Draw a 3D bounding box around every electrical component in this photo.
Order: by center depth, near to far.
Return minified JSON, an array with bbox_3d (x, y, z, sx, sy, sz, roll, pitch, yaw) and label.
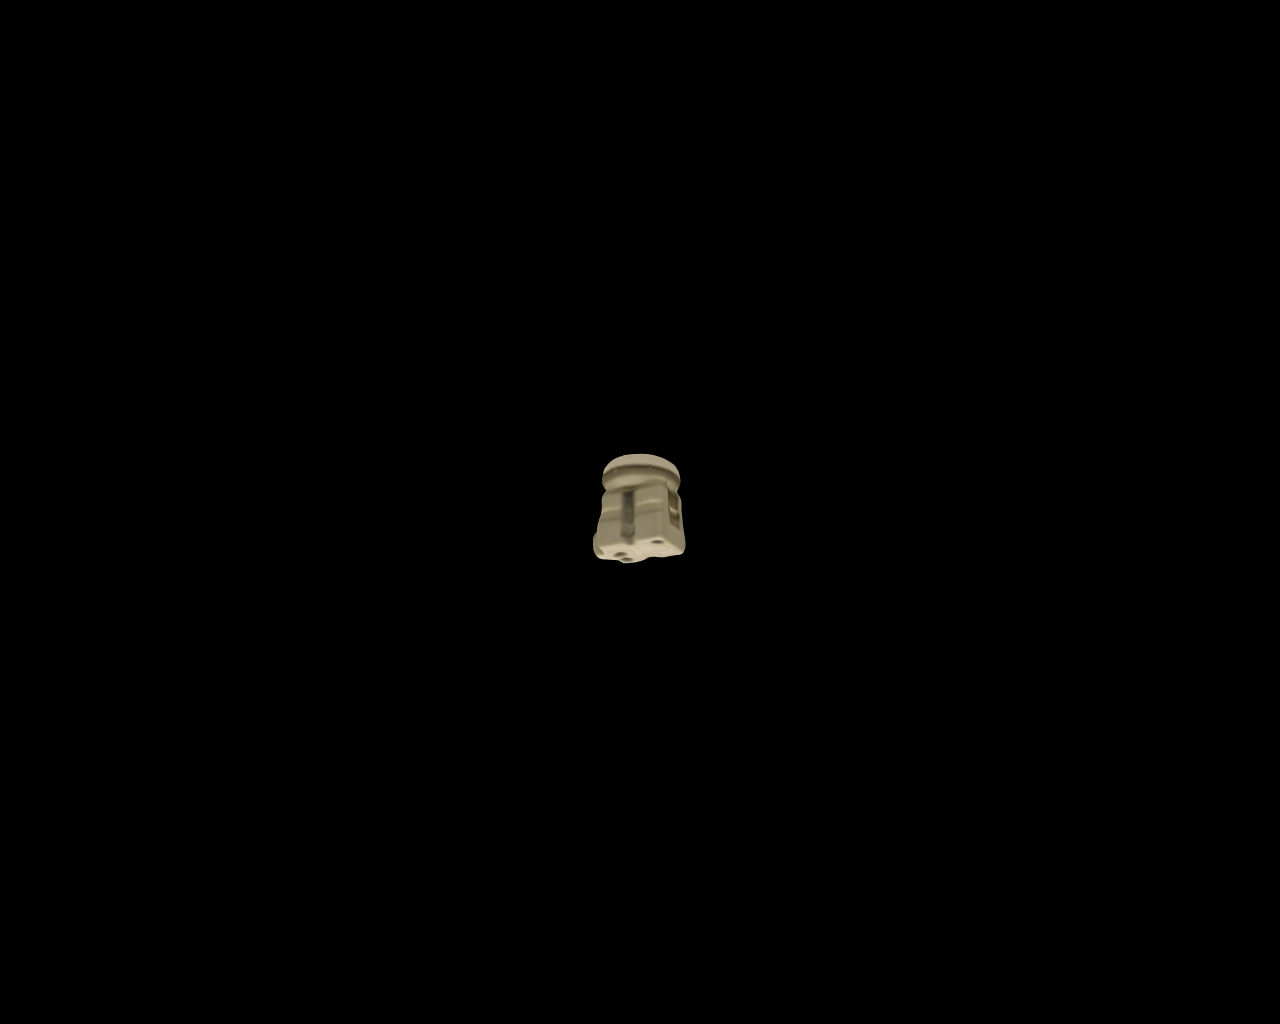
[{"bbox_3d":[0.001,-0.003,0.650,0.066,0.055,0.048,-9,-24,22],"label":"electrical component"}]
